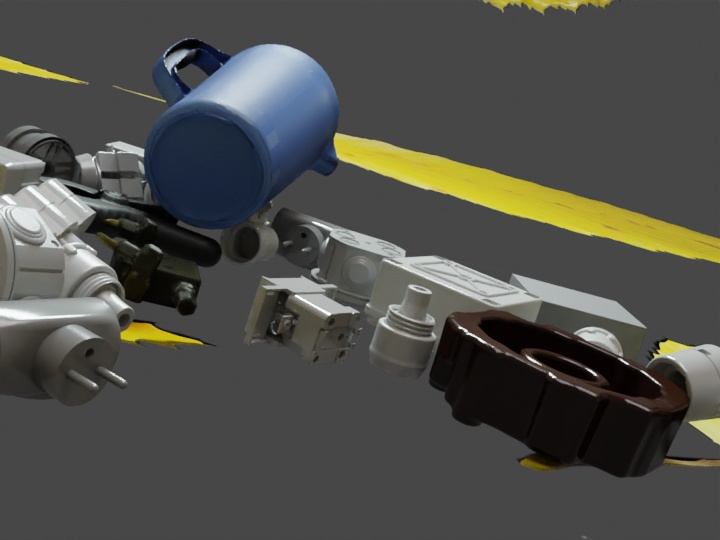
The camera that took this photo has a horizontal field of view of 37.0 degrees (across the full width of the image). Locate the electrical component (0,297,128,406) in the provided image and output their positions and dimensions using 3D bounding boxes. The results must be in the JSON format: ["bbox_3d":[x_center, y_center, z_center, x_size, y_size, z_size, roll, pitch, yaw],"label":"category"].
[{"bbox_3d":[-0.150,0.043,0.535,0.079,0.044,0.077,24,14,31],"label":"electrical component"}]

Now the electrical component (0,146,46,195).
[{"bbox_3d":[-0.278,-0.058,0.777,0.096,0.061,0.061,19,12,9],"label":"electrical component"}]

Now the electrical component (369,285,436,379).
[{"bbox_3d":[0.033,0.042,0.756,0.043,0.062,0.043,16,12,-3],"label":"electrical component"}]

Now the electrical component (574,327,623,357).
[{"bbox_3d":[0.186,0.076,0.865,0.048,0.048,0.062,19,19,10],"label":"electrical component"}]

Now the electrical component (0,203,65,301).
[{"bbox_3d":[-0.204,-0.001,0.580,0.080,0.080,0.051,23,8,26],"label":"electrical component"}]

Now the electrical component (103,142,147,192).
[{"bbox_3d":[-0.222,-0.090,1.041,0.066,0.047,0.076,18,12,4],"label":"electrical component"}]

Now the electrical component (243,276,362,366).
[{"bbox_3d":[-0.037,0.035,0.740,0.064,0.042,0.081,26,15,32],"label":"electrical component"}]

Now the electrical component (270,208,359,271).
[{"bbox_3d":[-0.048,-0.023,0.986,0.077,0.044,0.079,20,12,14],"label":"electrical component"}]

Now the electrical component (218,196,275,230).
[{"bbox_3d":[-0.137,-0.075,1.089,0.100,0.048,0.099,20,12,6],"label":"electrical component"}]

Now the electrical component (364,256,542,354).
[{"bbox_3d":[0.078,0.032,0.882,0.109,0.056,0.109,23,13,27],"label":"electrical component"}]

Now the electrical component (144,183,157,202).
[{"bbox_3d":[-0.178,-0.069,0.991,0.043,0.043,0.062,15,-5,-10],"label":"electrical component"}]

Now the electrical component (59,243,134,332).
[{"bbox_3d":[-0.163,0.016,0.649,0.062,0.048,0.048,32,17,27],"label":"electrical component"}]

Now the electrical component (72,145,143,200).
[{"bbox_3d":[-0.230,-0.080,0.967,0.055,0.066,0.048,-1,-16,-34],"label":"electrical component"}]

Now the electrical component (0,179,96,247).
[{"bbox_3d":[-0.204,-0.013,0.707,0.074,0.052,0.138,41,10,-5],"label":"electrical component"}]

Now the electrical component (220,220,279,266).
[{"bbox_3d":[-0.095,-0.024,0.937,0.040,0.040,0.046,20,7,15],"label":"electrical component"}]

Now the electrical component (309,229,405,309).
[{"bbox_3d":[0.000,0.000,0.930,0.080,0.051,0.080,16,12,-4],"label":"electrical component"}]

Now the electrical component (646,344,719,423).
[{"bbox_3d":[0.242,0.085,0.790,0.047,0.055,0.055,-6,22,-29],"label":"electrical component"}]
